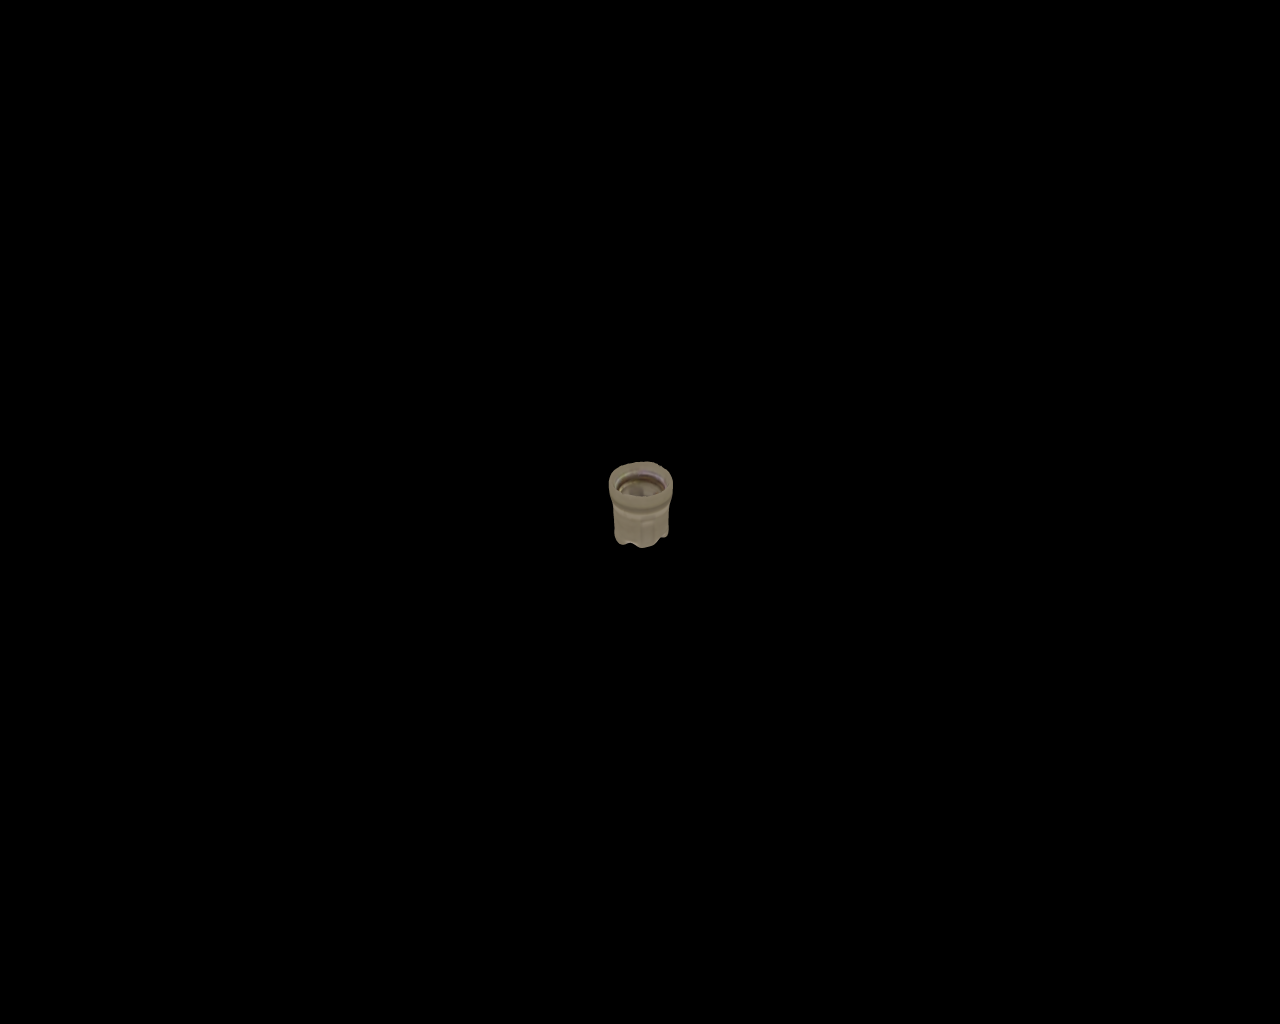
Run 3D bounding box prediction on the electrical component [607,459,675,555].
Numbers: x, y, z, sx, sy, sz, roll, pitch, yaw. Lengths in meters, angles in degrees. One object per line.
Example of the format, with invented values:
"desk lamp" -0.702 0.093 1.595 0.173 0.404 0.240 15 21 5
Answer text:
"electrical component" 0.001 -0.003 0.650 0.040 0.046 0.040 0 38 0
